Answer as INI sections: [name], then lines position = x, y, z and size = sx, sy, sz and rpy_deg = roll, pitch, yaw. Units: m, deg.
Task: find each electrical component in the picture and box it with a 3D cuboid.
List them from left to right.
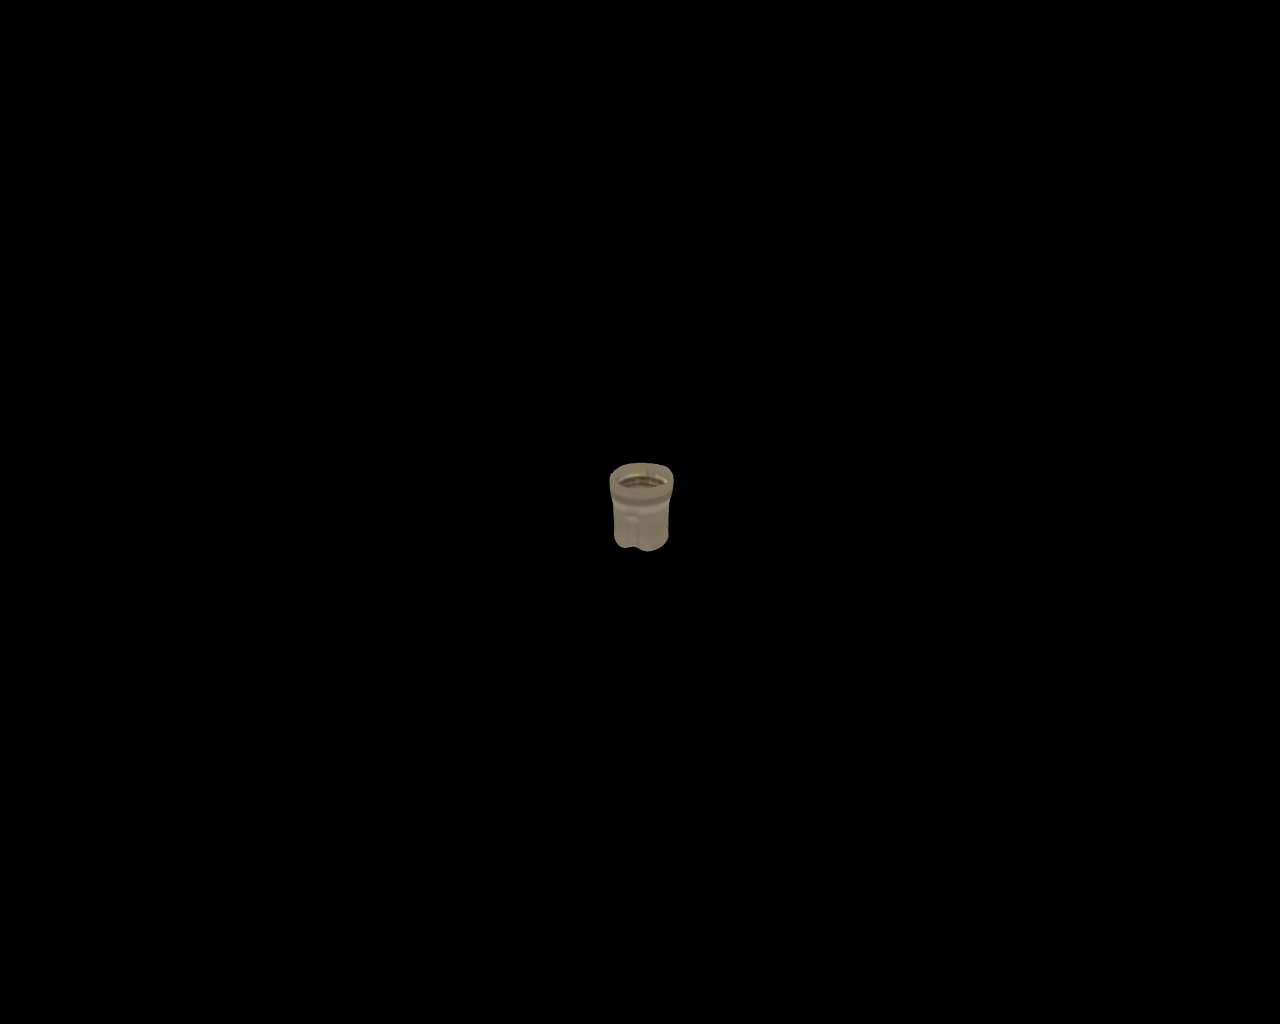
[electrical component]
position = 0.001, -0.003, 0.650
size = 0.040, 0.046, 0.040
rpy_deg = 0, 27, 0
